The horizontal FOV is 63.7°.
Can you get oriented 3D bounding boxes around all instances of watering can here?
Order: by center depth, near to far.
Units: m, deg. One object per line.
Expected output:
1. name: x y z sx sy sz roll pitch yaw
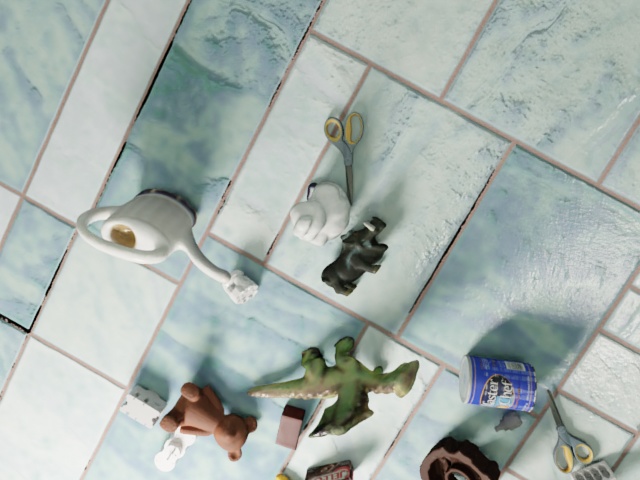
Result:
1. watering can: -0.328 -0.010 1.095 0.348 0.229 0.102 18 120 2

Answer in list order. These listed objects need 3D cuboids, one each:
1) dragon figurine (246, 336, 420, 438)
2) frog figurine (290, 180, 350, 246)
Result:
1. dragon figurine: 0.018 0.326 1.093 0.409 0.245 0.121 -21 101 7
2. frog figurine: 0.003 -0.054 1.081 0.123 0.161 0.136 21 101 2
